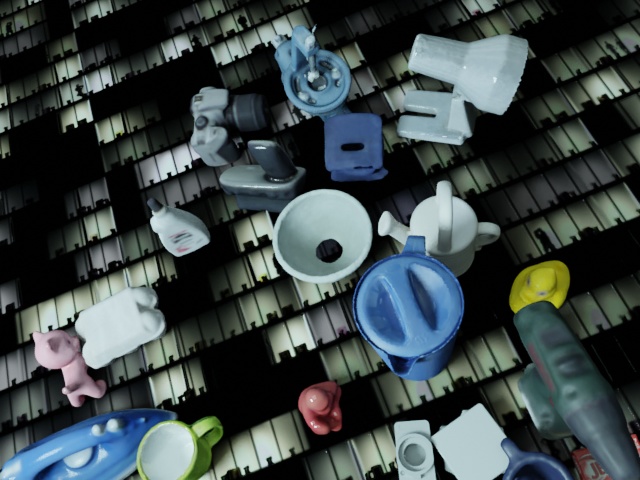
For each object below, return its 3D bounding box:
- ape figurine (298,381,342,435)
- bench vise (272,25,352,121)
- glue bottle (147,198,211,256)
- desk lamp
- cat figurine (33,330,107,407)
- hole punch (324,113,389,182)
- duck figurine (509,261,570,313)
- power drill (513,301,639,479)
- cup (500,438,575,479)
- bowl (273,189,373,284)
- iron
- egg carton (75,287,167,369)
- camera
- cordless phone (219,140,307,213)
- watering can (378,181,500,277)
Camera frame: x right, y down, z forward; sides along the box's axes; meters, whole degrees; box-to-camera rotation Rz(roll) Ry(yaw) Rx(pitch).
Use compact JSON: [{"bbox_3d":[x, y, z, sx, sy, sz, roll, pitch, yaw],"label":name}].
[{"bbox_3d":[0.000,0.243,0.849,0.076,0.092,0.078,30,76,22],"label":"ape figurine"},{"bbox_3d":[-0.036,-0.310,1.025,0.207,0.220,0.121,33,77,22],"label":"bench vise"},{"bbox_3d":[-0.250,-0.028,0.973,0.078,0.173,0.037,-28,64,-1],"label":"glue bottle"},{"bbox_3d":[0.227,-0.252,0.948,0.202,0.214,0.118,9,69,16],"label":"desk lamp"},{"bbox_3d":[-0.420,0.202,0.940,0.067,0.118,0.127,-28,64,-1],"label":"cat figurine"},{"bbox_3d":[0.063,-0.162,1.012,0.108,0.091,0.101,-2,67,11],"label":"hole punch"},{"bbox_3d":[0.333,0.066,0.859,0.104,0.086,0.077,-42,65,-7],"label":"duck figurine"},{"bbox_3d":[0.318,0.199,0.736,0.075,0.209,0.229,-22,64,2],"label":"power drill"},{"bbox_3d":[0.275,0.319,0.757,0.092,0.095,0.117,-32,64,-3],"label":"cup"},{"bbox_3d":[0.009,0.003,0.960,0.167,0.075,0.167,-4,66,10],"label":"bowl"},{"bbox_3d":[-0.357,0.314,0.865,0.258,0.142,0.118,-27,64,-1],"label":"iron"},{"bbox_3d":[-0.338,0.146,0.974,0.150,0.069,0.107,-29,64,-1],"label":"egg carton"},{"bbox_3d":[-0.169,-0.229,1.084,0.136,0.101,0.143,-5,66,10],"label":"camera"},{"bbox_3d":[-0.109,-0.126,0.980,0.147,0.185,0.094,1,67,13],"label":"cordless phone"},{"bbox_3d":[0.179,-0.015,0.866,0.173,0.194,0.101,-19,64,4],"label":"watering can"}]
